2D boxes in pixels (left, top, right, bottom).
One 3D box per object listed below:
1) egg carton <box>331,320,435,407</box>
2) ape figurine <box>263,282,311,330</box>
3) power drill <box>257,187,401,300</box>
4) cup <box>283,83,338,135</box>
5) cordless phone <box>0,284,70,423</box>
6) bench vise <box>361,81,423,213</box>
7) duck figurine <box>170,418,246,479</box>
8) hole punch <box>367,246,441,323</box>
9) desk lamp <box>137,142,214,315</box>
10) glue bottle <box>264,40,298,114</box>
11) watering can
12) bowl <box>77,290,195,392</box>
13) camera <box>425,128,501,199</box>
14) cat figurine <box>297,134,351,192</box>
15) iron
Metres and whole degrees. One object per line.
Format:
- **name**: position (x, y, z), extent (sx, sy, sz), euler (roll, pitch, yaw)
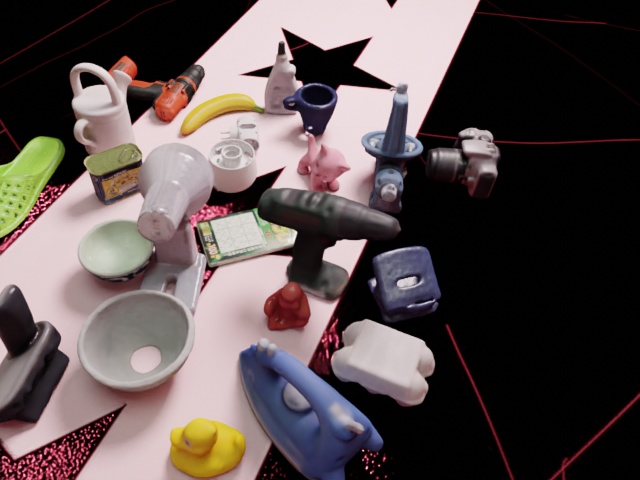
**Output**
- **egg carton**: position (0.097, 0.188, 0.877), extent (0.150, 0.069, 0.107), euler (19, 51, 11)
- **ape figurine**: position (-0.049, 0.101, 0.921), extent (0.077, 0.092, 0.076), euler (29, 53, 18)
- **power drill**: position (0.009, 0.003, 0.932), extent (0.229, 0.208, 0.076), euler (20, 51, 11)
- **cup**: position (-0.022, -0.275, 1.237), extent (0.118, 0.095, 0.091), euler (-8, 51, -12)
- **cordless phone**: position (-0.426, 0.156, 0.779), extent (0.094, 0.185, 0.147), euler (7, 50, 1)
- **bench vise**: position (0.149, -0.170, 1.084), extent (0.121, 0.220, 0.207), euler (-7, 51, -10)
- **duck figurine**: position (-0.153, 0.271, 0.773), extent (0.104, 0.086, 0.077), euler (1, 50, -4)
- **hole punch**: position (0.145, 0.074, 0.963), extent (0.109, 0.091, 0.101), euler (-12, 52, -14)
- **desk lamp**: position (-0.238, -0.020, 0.925), extent (0.118, 0.213, 0.203), euler (3, 50, -3)
- **glue bottle**: position (-0.083, -0.354, 1.247), extent (0.078, 0.173, 0.037), euler (1, 50, -4)
- **watering can**: position (-0.430, -0.267, 1.128), extent (0.101, 0.194, 0.172), euler (-1, 50, -6)
- **bowl**: position (-0.269, 0.161, 0.862), extent (0.167, 0.075, 0.167), euler (3, 50, -3)
- **camera**: position (0.289, -0.170, 1.174), extent (0.137, 0.101, 0.143), euler (5, 50, -1)
- **cat figurine**: position (0.007, -0.154, 1.124), extent (0.067, 0.118, 0.127), euler (-20, 54, -20)
- **iron**: position (-0.032, 0.212, 0.798), extent (0.257, 0.141, 0.119), euler (39, 57, 24)
